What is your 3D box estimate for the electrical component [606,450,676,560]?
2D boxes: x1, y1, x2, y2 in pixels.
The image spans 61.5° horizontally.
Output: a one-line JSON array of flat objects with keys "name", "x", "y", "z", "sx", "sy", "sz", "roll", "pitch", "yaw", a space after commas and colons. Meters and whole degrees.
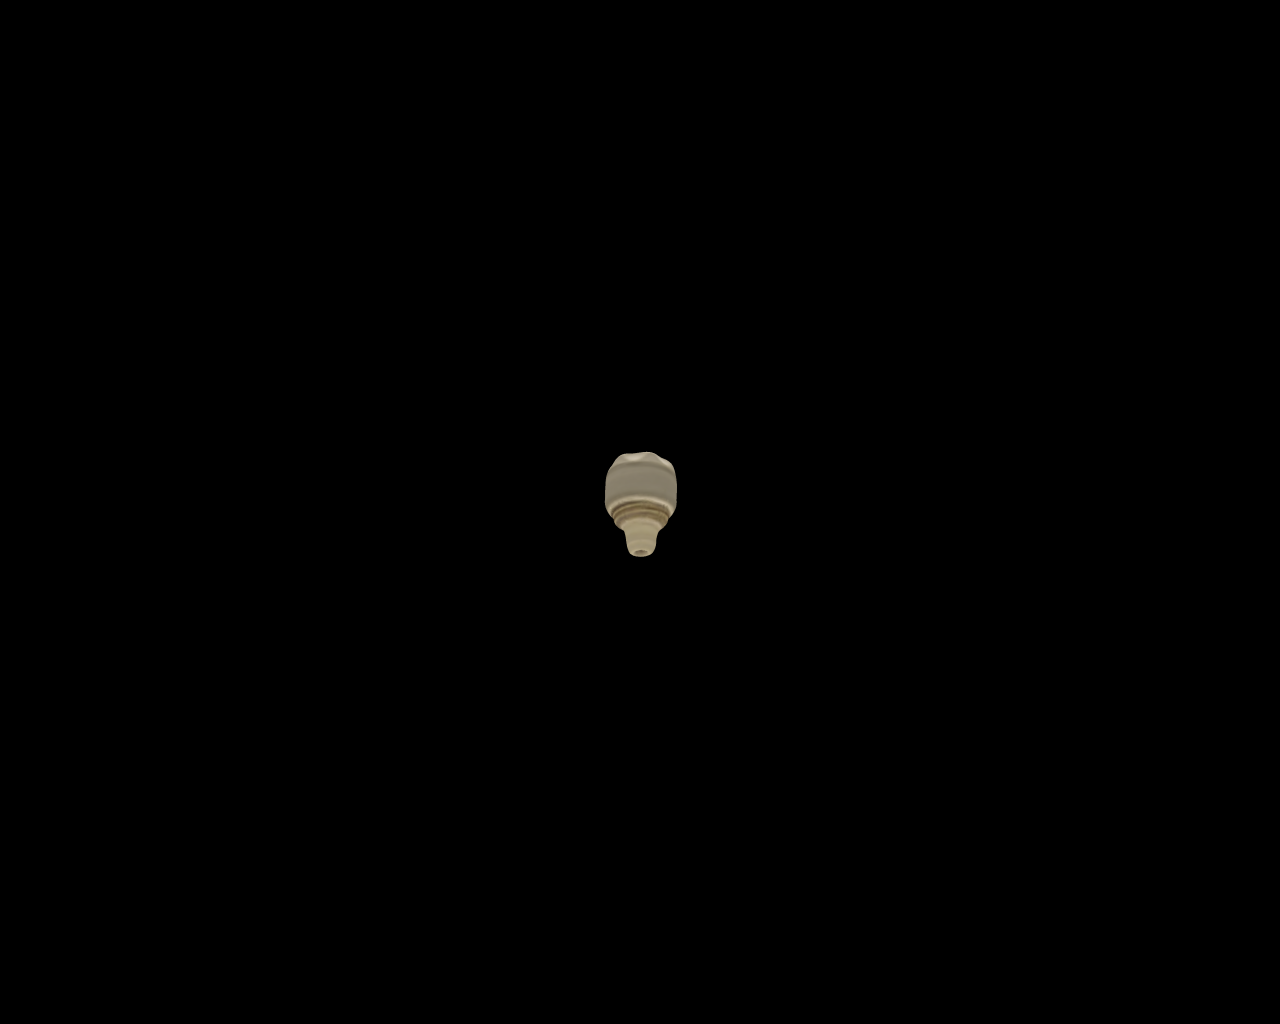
[{"name": "electrical component", "x": 0.001, "y": -0.003, "z": 0.650, "sx": 0.043, "sy": 0.062, "sz": 0.043, "roll": 0, "pitch": -25, "yaw": 0}]
